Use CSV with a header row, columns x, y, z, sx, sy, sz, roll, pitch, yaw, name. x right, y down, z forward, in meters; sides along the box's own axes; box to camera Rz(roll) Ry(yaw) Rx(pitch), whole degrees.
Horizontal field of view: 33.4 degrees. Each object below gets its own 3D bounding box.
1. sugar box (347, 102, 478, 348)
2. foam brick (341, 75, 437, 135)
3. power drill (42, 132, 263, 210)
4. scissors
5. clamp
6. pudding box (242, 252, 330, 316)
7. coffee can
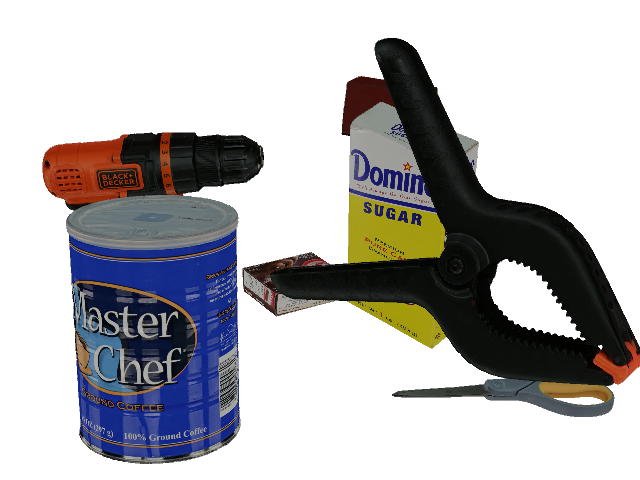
x,y,z,sx,sy,sz,roll,pitch,yaw,name
0.067,-0.010,0.824,0.093,0.176,0.048,27,47,32,sugar box
0.064,-0.120,0.994,0.078,0.051,0.053,11,17,16,foam brick
-0.135,-0.004,0.923,0.184,0.188,0.057,-3,26,3,power drill
0.159,0.122,0.949,0.201,0.016,0.096,7,27,-5,scissors
0.078,0.000,0.563,0.210,0.165,0.036,29,25,25,clamp
-0.034,0.056,1.409,0.113,0.039,0.090,-15,27,-29,pudding box
-0.101,0.051,0.661,0.103,0.140,0.103,0,16,0,coffee can
